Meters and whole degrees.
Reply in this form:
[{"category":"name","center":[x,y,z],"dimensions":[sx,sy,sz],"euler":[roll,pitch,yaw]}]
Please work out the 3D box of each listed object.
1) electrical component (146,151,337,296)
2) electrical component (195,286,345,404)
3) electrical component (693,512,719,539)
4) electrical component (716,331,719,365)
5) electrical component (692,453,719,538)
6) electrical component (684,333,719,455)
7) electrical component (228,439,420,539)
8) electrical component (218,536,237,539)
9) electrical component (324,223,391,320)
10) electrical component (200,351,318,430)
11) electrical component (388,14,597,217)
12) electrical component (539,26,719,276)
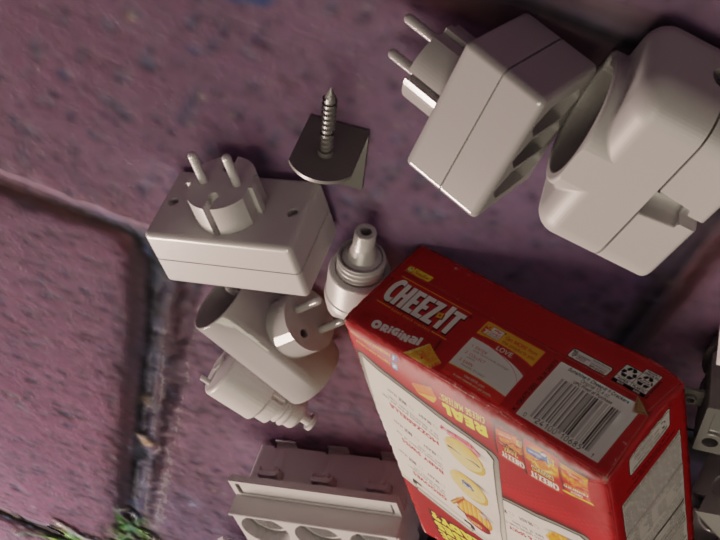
[{"category":"electrical component","center":[-0.065,-0.032,0.544],"dimensions":[0.083,0.047,0.075],"euler":[6,142,21]},{"category":"electrical component","center":[-0.042,0.034,0.618],"dimensions":[0.077,0.044,0.079],"euler":[42,137,-24]},{"category":"electrical component","center":[0.219,0.178,0.666],"dimensions":[0.100,0.048,0.099],"euler":[-13,131,35]},{"category":"electrical component","center":[0.239,0.001,0.401],"dimensions":[0.186,0.105,0.060],"euler":[14,141,9]},{"category":"electrical component","center":[0.234,0.112,0.536],"dimensions":[0.057,0.078,0.113],"euler":[45,156,-23]},{"category":"electrical component","center":[0.193,0.061,0.533],"dimensions":[0.066,0.055,0.048],"euler":[12,141,12]},{"category":"electrical component","center":[-0.019,0.160,0.743],"dimensions":[0.121,0.063,0.078],"euler":[3,138,22]},{"category":"electrical component","center":[-0.081,0.250,0.870],"dimensions":[0.064,0.081,0.042],"euler":[-33,147,16]},{"category":"electrical component","center":[0.000,0.000,0.567],"dimensions":[0.035,0.035,0.061],"euler":[16,140,6]},{"category":"electrical component","center":[-0.061,0.077,0.681],"dimensions":[0.078,0.040,0.040],"euler":[35,140,-17]},{"category":"electrical component","center":[0.044,-0.075,0.445],"dimensions":[0.077,0.047,0.065],"euler":[41,135,14]},{"category":"electrical component","center":[0.116,-0.049,0.440],"dimensions":[0.059,0.053,0.095],"euler":[26,142,-6]}]
